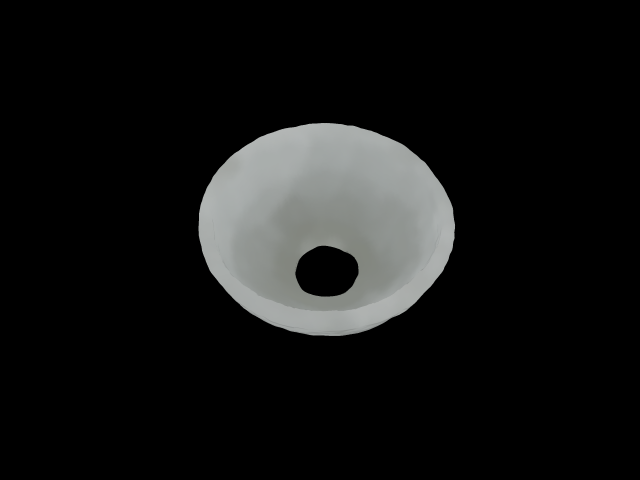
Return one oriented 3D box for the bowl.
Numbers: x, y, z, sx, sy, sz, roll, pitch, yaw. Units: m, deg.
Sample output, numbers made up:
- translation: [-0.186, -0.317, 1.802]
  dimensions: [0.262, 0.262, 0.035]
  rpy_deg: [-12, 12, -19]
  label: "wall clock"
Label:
- translation: [0.004, 0.001, 0.400]
  dimensions: [0.167, 0.075, 0.167]
  rpy_deg: [0, 55, 0]
  label: "bowl"
